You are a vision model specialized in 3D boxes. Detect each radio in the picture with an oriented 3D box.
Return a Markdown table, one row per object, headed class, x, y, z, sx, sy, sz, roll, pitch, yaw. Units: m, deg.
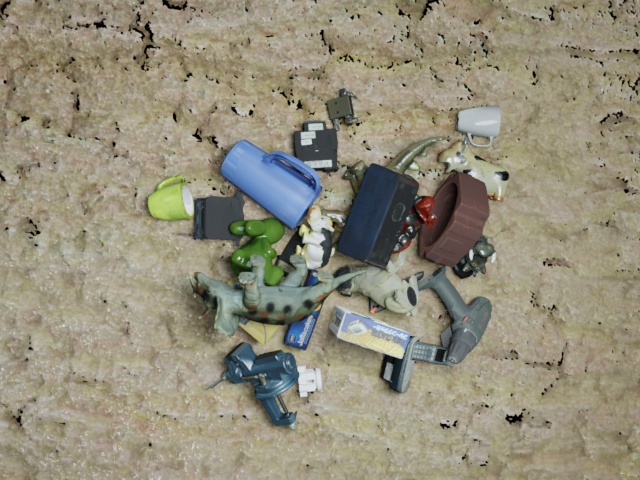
| class | x | y | z | sx | sy | sz | roll | pitch | yaw |
| --- | --- | --- | --- | --- | --- | --- | --- | --- | --- |
| radio | 0.136 | -0.055 | 1.261 | 0.073 | 0.131 | 0.229 | 16 | 97 | -34 |

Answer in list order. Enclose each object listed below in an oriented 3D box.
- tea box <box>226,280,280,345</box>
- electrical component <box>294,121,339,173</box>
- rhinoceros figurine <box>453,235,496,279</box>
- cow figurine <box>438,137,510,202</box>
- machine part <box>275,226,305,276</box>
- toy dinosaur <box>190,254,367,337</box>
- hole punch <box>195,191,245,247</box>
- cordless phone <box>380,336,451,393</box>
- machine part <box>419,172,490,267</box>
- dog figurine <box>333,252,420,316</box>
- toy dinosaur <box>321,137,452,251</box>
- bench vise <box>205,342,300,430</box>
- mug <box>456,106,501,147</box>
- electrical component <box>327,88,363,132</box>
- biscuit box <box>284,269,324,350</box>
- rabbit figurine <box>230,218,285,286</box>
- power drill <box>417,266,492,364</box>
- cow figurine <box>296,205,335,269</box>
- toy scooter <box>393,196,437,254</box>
| class | x | y | z | sx | sy | sz | roll | pitch | yaw |
| --- | --- | --- | --- | --- | --- | --- | --- | --- | --- |
| tea box | -0.183 | 0.179 | 1.345 | 0.169 | 0.098 | 0.068 | 41 | 86 | -4 |
| electrical component | -0.010 | -0.240 | 1.389 | 0.115 | 0.058 | 0.134 | -2 | 88 | -6 |
| rhinoceros figurine | 0.381 | 0.042 | 1.351 | 0.073 | 0.190 | 0.112 | 12 | 69 | -1 |
| cow figurine | 0.403 | -0.187 | 1.407 | 0.195 | 0.085 | 0.127 | 20 | 93 | -1 |
| machine part | -0.064 | 0.032 | 1.389 | 0.084 | 0.039 | 0.138 | 23 | 89 | 5 |
| toy dinosaur | -0.096 | 0.138 | 1.249 | 0.405 | 0.131 | 0.192 | 6 | 123 | -17 |
| hole punch | -0.257 | -0.054 | 1.359 | 0.116 | 0.092 | 0.142 | 2 | 87 | -38 |
| cordless phone | 0.261 | 0.326 | 1.392 | 0.184 | 0.089 | 0.146 | 14 | 87 | -23 |
| machine part | 0.328 | -0.049 | 1.323 | 0.087 | 0.201 | 0.201 | 21 | 132 | -10 |
| dog figurine | 0.137 | 0.130 | 1.351 | 0.191 | 0.121 | 0.172 | -22 | 82 | 35 |
| toy dinosaur | 0.143 | -0.112 | 1.379 | 0.198 | 0.105 | 0.471 | 37 | 95 | -10 |
| bench vise | -0.133 | 0.366 | 1.320 | 0.224 | 0.129 | 0.240 | -21 | 101 | 20 |
| mug | 0.415 | -0.300 | 1.418 | 0.107 | 0.081 | 0.109 | 4 | 95 | 7 |
| electrical component | 0.064 | -0.342 | 1.406 | 0.078 | 0.045 | 0.102 | -17 | 87 | 23 |
| biscuit box | -0.030 | 0.176 | 1.375 | 0.063 | 0.059 | 0.202 | 20 | 87 | -4 |
| rabbit figurine | -0.157 | 0.011 | 1.343 | 0.159 | 0.121 | 0.170 | 45 | 56 | -34 |
| power drill | 0.331 | 0.174 | 1.351 | 0.207 | 0.086 | 0.232 | 47 | 47 | 13 |
| cow figurine | -0.002 | -0.004 | 1.310 | 0.098 | 0.068 | 0.167 | 9 | 124 | -11 |
| toy scooter | 0.217 | -0.032 | 1.286 | 0.184 | 0.135 | 0.075 | -46 | 106 | 0 |
